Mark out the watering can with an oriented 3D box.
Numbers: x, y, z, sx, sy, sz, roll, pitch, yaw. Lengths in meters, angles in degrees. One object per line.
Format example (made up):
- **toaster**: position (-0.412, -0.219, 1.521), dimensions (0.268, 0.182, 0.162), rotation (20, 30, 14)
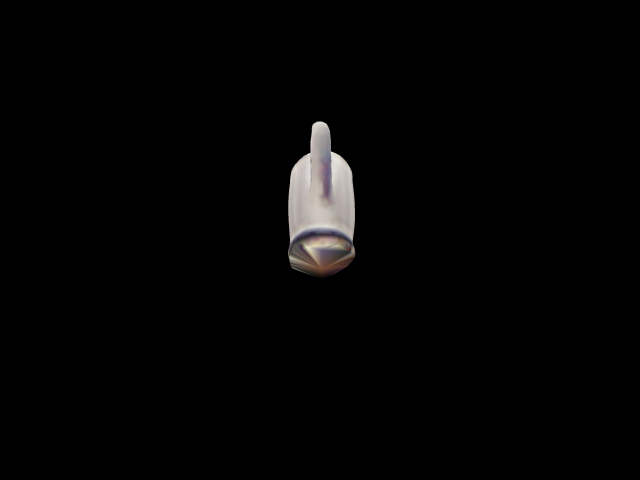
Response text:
- **watering can**: position (0.003, -0.043, 0.850), dimensions (0.104, 0.228, 0.341), rotation (0, -22, 0)
